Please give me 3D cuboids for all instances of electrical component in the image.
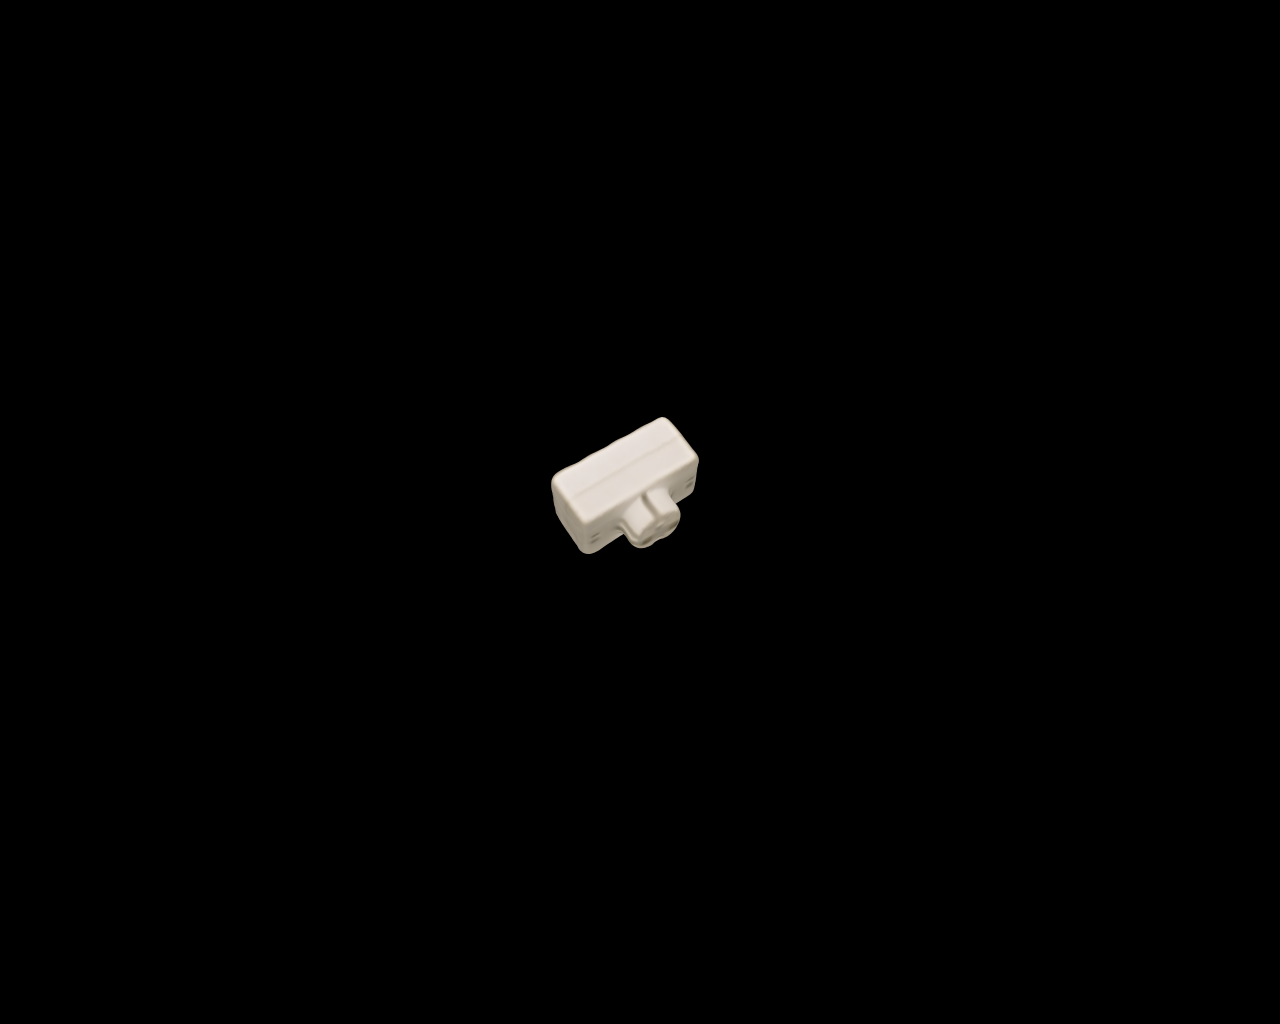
[{"bbox_3d":[0.001,-0.003,0.650,0.083,0.076,0.047,-30,-23,-14],"label":"electrical component"}]
